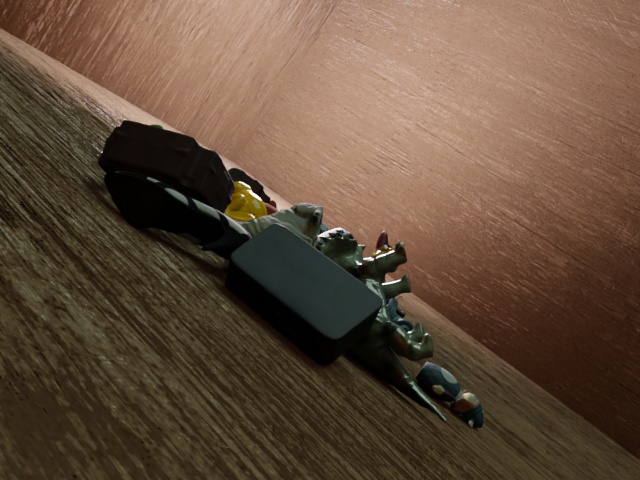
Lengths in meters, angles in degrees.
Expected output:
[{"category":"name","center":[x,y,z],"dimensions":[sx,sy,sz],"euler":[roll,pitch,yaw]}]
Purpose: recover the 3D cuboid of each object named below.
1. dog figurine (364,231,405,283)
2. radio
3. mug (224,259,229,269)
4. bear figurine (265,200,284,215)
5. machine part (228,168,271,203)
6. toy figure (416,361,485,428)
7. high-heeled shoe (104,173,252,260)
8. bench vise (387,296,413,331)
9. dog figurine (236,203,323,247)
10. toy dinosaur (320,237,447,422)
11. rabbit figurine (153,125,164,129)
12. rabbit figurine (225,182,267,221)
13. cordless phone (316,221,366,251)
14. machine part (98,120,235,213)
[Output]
[{"category":"dog figurine","center":[0.128,0.076,1.424],"dimensions":[0.109,0.219,0.191],"euler":[34,3,41]},{"category":"radio","center":[-0.030,0.080,0.839],"dimensions":[0.230,0.073,0.131],"euler":[35,45,20]},{"category":"mug","center":[-0.112,0.041,0.972],"dimensions":[0.107,0.080,0.109],"euler":[25,14,1]},{"category":"bear figurine","center":[-0.122,-0.028,1.404],"dimensions":[0.132,0.120,0.195],"euler":[40,1,19]},{"category":"machine part","center":[-0.217,-0.118,1.533],"dimensions":[0.180,0.056,0.179],"euler":[30,-32,21]},{"category":"toy figure","center":[0.259,0.302,1.048],"dimensions":[0.155,0.057,0.064],"euler":[37,44,15]},{"category":"high-heeled shoe","center":[-0.225,-0.047,0.891],"dimensions":[0.249,0.086,0.145],"euler":[36,18,10]},{"category":"bench vise","center":[0.103,0.148,1.150],"dimensions":[0.240,0.129,0.224],"euler":[39,3,-7]},{"category":"dog figurine","center":[-0.099,-0.027,1.080],"dimensions":[0.191,0.121,0.172],"euler":[15,35,5]},{"category":"toy dinosaur","center":[0.087,0.137,0.970],"dimensions":[0.131,0.192,0.405],"euler":[70,8,-52]},{"category":"rabbit figurine","center":[-0.371,-0.187,1.152],"dimensions":[0.170,0.121,0.159],"euler":[24,12,35]},{"category":"rabbit figurine","center":[-0.208,-0.048,1.201],"dimensions":[0.173,0.121,0.163],"euler":[8,32,-46]},{"category":"cordless phone","center":[-0.003,-0.003,1.217],"dimensions":[0.184,0.088,0.146],"euler":[46,36,16]},{"category":"machine part","center":[-0.265,-0.110,0.944],"dimensions":[0.202,0.087,0.200],"euler":[17,-18,11]}]
